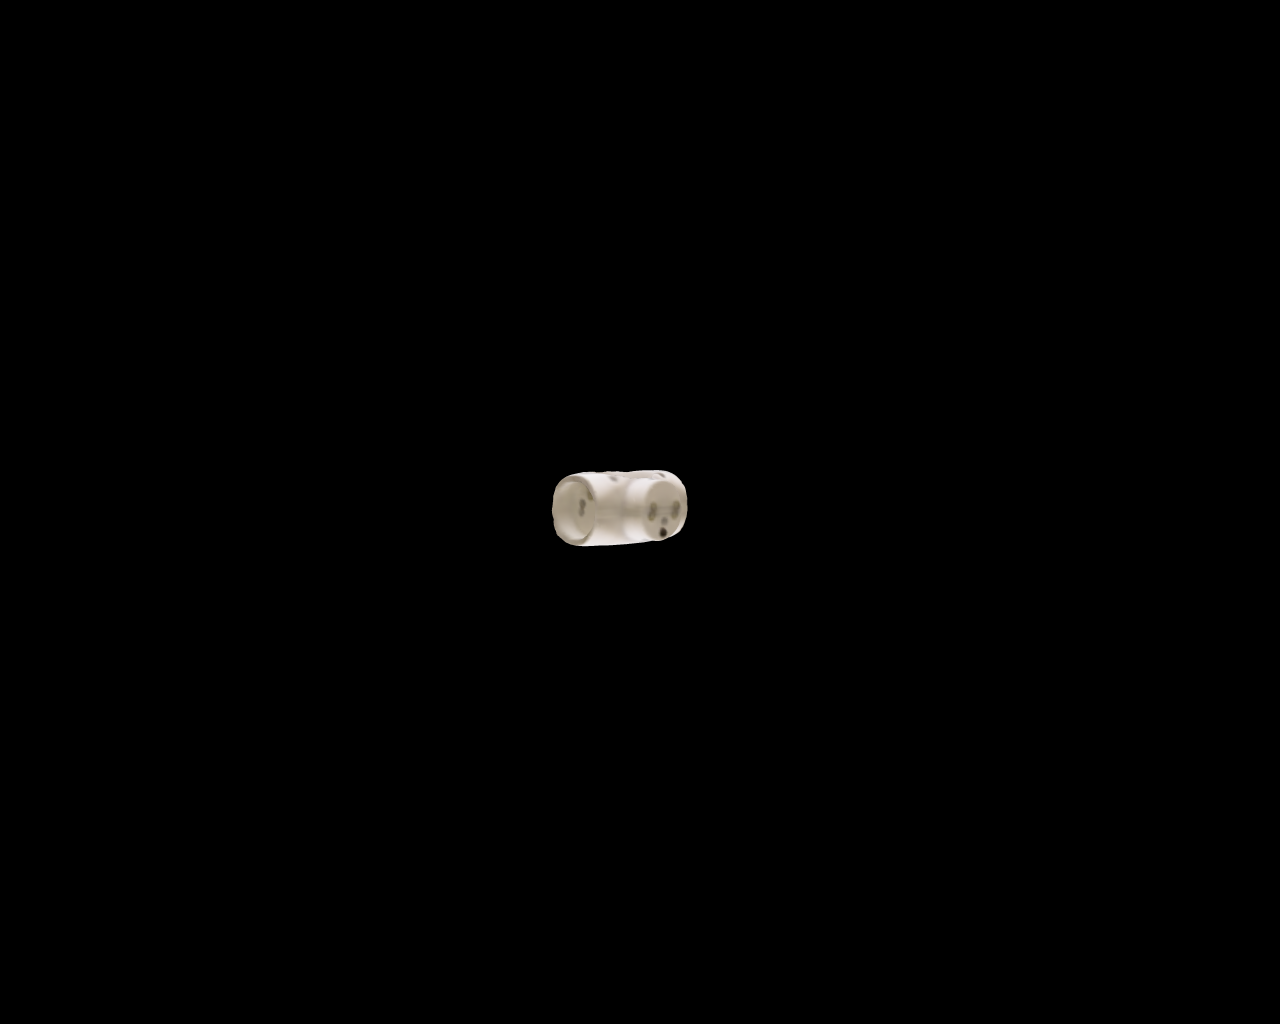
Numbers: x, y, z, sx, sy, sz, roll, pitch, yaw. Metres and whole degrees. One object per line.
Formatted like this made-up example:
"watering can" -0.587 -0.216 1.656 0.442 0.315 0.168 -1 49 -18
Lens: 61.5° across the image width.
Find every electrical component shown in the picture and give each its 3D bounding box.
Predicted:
"electrical component" 0.001 -0.003 0.650 0.077 0.044 0.079 -4 6 -43
